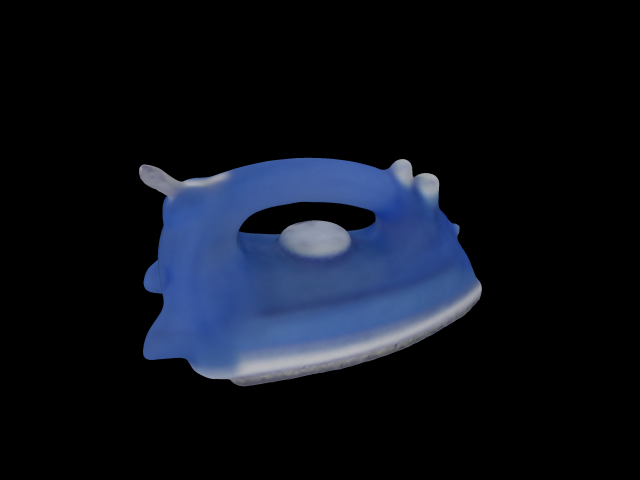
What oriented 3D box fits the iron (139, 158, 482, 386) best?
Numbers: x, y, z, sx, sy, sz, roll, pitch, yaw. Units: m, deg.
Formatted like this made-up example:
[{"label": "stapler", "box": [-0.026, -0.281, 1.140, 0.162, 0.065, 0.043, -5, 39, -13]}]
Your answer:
[{"label": "iron", "box": [0.004, 0.001, 0.400, 0.258, 0.141, 0.118, -8, 32, -14]}]
